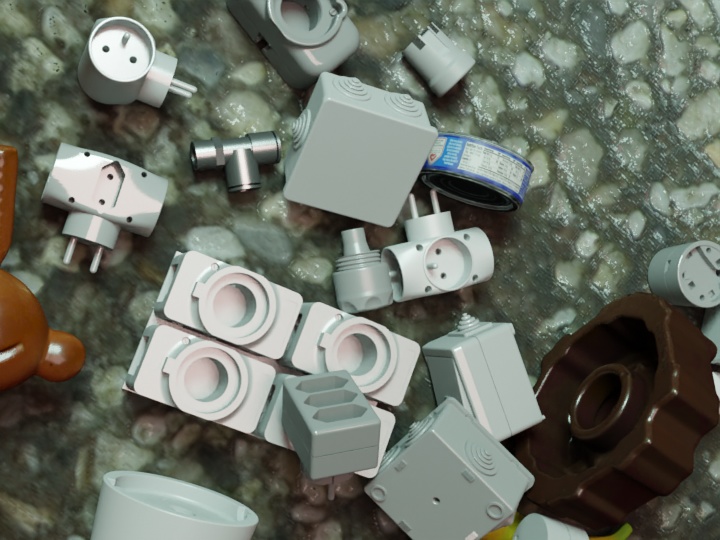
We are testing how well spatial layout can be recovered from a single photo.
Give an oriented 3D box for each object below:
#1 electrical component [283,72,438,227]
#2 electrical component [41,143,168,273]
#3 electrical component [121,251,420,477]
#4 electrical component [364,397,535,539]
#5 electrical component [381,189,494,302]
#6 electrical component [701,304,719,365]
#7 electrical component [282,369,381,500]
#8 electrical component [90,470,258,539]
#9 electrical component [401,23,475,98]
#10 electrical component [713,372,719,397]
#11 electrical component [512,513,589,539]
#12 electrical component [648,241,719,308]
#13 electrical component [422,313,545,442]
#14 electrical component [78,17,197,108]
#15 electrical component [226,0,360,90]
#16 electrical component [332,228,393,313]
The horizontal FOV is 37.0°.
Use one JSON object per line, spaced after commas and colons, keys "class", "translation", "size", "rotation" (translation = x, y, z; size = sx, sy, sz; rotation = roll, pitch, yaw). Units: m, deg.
{"class": "electrical component", "translation": [-0.003, -0.089, 0.788], "size": [0.100, 0.048, 0.099], "rotation": [15, 124, -18]}
{"class": "electrical component", "translation": [-0.182, -0.038, 0.745], "size": [0.077, 0.043, 0.079], "rotation": [19, 81, -18]}
{"class": "electrical component", "translation": [-0.061, 0.069, 0.775], "size": [0.186, 0.060, 0.105], "rotation": [23, 80, -17]}
{"class": "electrical component", "translation": [0.063, 0.157, 0.787], "size": [0.100, 0.099, 0.048], "rotation": [45, 31, 3]}
{"class": "electrical component", "translation": [0.056, -0.022, 0.828], "size": [0.077, 0.044, 0.079], "rotation": [-13, 92, -20]}
{"class": "electrical component", "translation": [0.329, 0.040, 0.896], "size": [0.048, 0.100, 0.099], "rotation": [16, 82, -5]}
{"class": "electrical component", "translation": [-0.021, 0.118, 0.723], "size": [0.047, 0.065, 0.076], "rotation": [-7, 119, -20]}
{"class": "electrical component", "translation": [-0.129, 0.181, 0.723], "size": [0.108, 0.108, 0.060], "rotation": [18, 88, -18]}
{"class": "electrical component", "translation": [0.060, -0.165, 0.840], "size": [0.046, 0.040, 0.040], "rotation": [45, 74, -6]}
{"class": "electrical component", "translation": [0.293, 0.104, 0.909], "size": [0.062, 0.048, 0.048], "rotation": [-5, 89, -26]}
{"class": "electrical component", "translation": [0.104, 0.234, 0.801], "size": [0.074, 0.052, 0.138], "rotation": [20, 122, -17]}
{"class": "electrical component", "translation": [0.276, 0.004, 0.905], "size": [0.055, 0.047, 0.055], "rotation": [1, 87, -20]}
{"class": "electrical component", "translation": [0.088, 0.082, 0.826], "size": [0.061, 0.062, 0.096], "rotation": [-22, 95, -19]}
{"class": "electrical component", "translation": [-0.152, -0.137, 0.742], "size": [0.079, 0.077, 0.044], "rotation": [20, 81, -18]}
{"class": "electrical component", "translation": [-0.048, -0.186, 0.791], "size": [0.054, 0.059, 0.095], "rotation": [-42, 101, -16]}
{"class": "electrical component", "translation": [0.000, 0.000, 0.809], "size": [0.043, 0.043, 0.062], "rotation": [-11, 89, -20]}
